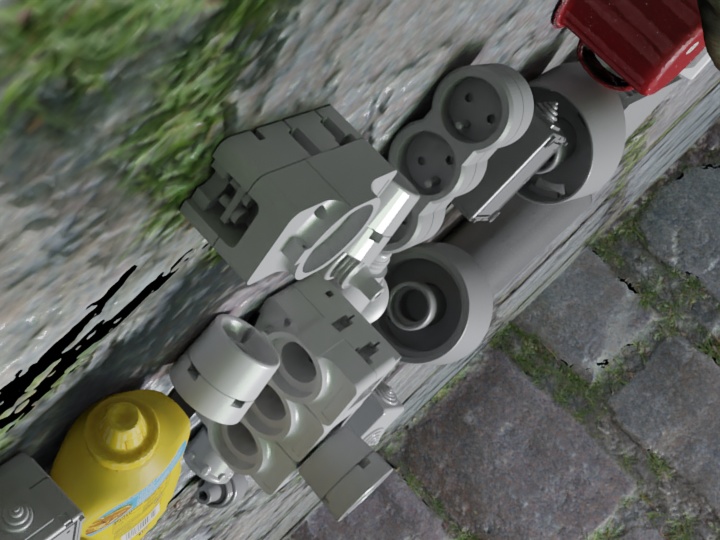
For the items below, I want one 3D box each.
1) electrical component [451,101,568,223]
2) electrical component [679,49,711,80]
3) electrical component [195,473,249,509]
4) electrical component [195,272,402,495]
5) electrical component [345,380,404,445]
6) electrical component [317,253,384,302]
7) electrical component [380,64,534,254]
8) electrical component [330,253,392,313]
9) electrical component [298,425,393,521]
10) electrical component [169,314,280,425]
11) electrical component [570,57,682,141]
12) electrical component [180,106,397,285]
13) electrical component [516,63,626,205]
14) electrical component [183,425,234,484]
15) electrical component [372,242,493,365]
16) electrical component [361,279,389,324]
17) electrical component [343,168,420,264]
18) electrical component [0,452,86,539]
[{"bbox_3d":[0.095,-0.086,0.741,0.096,0.061,0.062,-47,168,15],"label":"electrical component"},{"bbox_3d":[0.265,-0.210,0.902,0.047,0.066,0.076,-53,-165,40],"label":"electrical component"},{"bbox_3d":[-0.142,0.217,1.074,0.043,0.043,0.062,-47,168,17],"label":"electrical component"},{"bbox_3d":[-0.052,0.086,0.782,0.062,0.089,0.150,-32,164,-47],"label":"electrical component"},{"bbox_3d":[-0.015,0.137,1.089,0.099,0.099,0.048,-48,156,21],"label":"electrical component"},{"bbox_3d":[-0.010,-0.006,0.665,0.035,0.061,0.035,-42,169,-10],"label":"electrical component"},{"bbox_3d":[0.056,-0.072,0.680,0.138,0.052,0.074,-49,167,27],"label":"electrical component"},{"bbox_3d":[0.000,0.000,0.779,0.040,0.040,0.078,-29,162,-52],"label":"electrical component"},{"bbox_3d":[-0.012,0.147,0.785,0.055,0.047,0.055,-42,169,-10],"label":"electrical component"},{"bbox_3d":[-0.083,0.061,0.674,0.047,0.055,0.055,-50,168,14],"label":"electrical component"},{"bbox_3d":[0.203,-0.142,0.920,0.089,0.061,0.150,-51,167,34],"label":"electrical component"},{"bbox_3d":[-0.029,-0.034,0.507,0.089,0.055,0.050,-29,162,-53],"label":"electrical component"},{"bbox_3d":[0.146,-0.099,0.797,0.064,0.099,0.099,-25,159,-43],"label":"electrical component"},{"bbox_3d":[-0.115,0.143,0.897,0.062,0.048,0.048,-52,168,9],"label":"electrical component"},{"bbox_3d":[0.053,0.030,0.917,0.108,0.108,0.060,-47,162,17],"label":"electrical component"},{"bbox_3d":[-0.002,0.021,0.845,0.048,0.048,0.062,-43,176,-5],"label":"electrical component"},{"bbox_3d":[0.000,-0.039,0.601,0.047,0.055,0.055,-50,168,13],"label":"electrical component"},{"bbox_3d":[-0.195,0.146,0.588,0.062,0.061,0.096,-35,158,-38],"label":"electrical component"}]
